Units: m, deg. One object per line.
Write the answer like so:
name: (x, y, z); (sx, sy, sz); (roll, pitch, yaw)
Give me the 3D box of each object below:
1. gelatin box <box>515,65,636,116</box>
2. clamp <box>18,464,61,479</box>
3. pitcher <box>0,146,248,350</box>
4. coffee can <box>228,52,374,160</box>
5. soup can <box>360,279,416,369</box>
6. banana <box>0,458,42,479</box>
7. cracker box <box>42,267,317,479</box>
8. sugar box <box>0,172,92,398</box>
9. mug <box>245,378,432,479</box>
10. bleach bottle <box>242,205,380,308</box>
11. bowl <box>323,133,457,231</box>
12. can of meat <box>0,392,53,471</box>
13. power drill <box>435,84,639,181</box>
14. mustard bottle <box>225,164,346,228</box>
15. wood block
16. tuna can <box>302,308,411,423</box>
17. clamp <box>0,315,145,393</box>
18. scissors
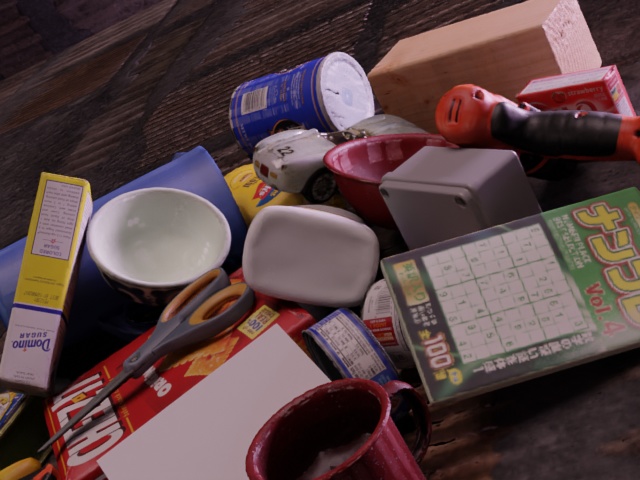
gelatin box: (0.220, -0.104, 0.906); (0.089, 0.073, 0.030); (-4, 34, 46)
clamp: (-0.261, 0.234, 0.801); (0.171, 0.039, 0.120); (-44, 32, -16)
pitcher: (-0.185, 0.024, 1.015); (0.242, 0.145, 0.149); (-26, 16, -12)
coffee can: (-0.022, -0.153, 1.253); (0.141, 0.103, 0.102); (-11, 29, 37)
soup can: (0.087, 0.053, 0.742); (0.102, 0.068, 0.068); (-11, 29, 38)
banana: (-0.312, 0.221, 0.870); (0.198, 0.069, 0.037); (-9, -4, 19)
cracker box: (-0.104, 0.116, 0.830); (0.213, 0.072, 0.164); (-34, 22, -9)
sugar box: (-0.231, 0.041, 0.900); (0.093, 0.048, 0.176); (127, 155, -73)
mug: (0.023, 0.134, 0.630); (0.117, 0.081, 0.093); (-43, 26, -29)
bleach bottle: (-0.006, 0.001, 0.891); (0.102, 0.068, 0.251); (12, 6, -2)
bowl: (0.083, -0.047, 0.928); (0.162, 0.055, 0.162); (-1, 20, 0)
can of meat: (-0.282, 0.177, 0.934); (0.084, 0.057, 0.102); (-14, 27, 29)
power drill: (0.204, -0.069, 0.802); (0.188, 0.057, 0.184); (9, -1, 40)
mustard bottle: (-0.037, -0.041, 1.096); (0.096, 0.058, 0.192); (-36, 24, -27)
wood block: (0.166, -0.173, 1.092); (0.207, 0.090, 0.090); (-10, 29, 39)
tuna can: (0.025, 0.089, 0.719); (0.033, 0.086, 0.086); (-32, 23, -11)
clamp: (-0.272, 0.128, 1.050); (0.210, 0.036, 0.164); (-15, 25, 22)
scissors: (-0.119, 0.088, 0.795); (0.096, 0.016, 0.201); (-7, 34, 43)
